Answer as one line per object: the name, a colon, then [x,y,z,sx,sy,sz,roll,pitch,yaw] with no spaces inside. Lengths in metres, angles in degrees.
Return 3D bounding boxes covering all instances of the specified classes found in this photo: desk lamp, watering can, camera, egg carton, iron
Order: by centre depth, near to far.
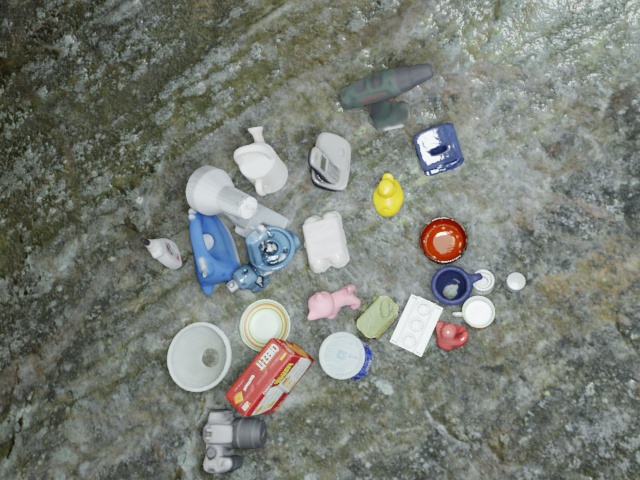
camera: [-0.199,0.470,1.338,0.136,0.101,0.143,-3,75,12]
desk lamp: [-0.205,-0.083,1.426,0.202,0.214,0.118,26,82,18]
egg carton: [0.013,0.005,1.430,0.107,0.069,0.150,-15,73,9]
watering can: [-0.158,-0.204,1.458,0.101,0.194,0.172,-28,71,4]
iron: [-0.295,0.003,1.462,0.118,0.142,0.258,-22,72,6]

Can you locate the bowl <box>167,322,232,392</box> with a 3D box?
bowl: [-0.287,0.292,1.419,0.167,0.075,0.167,-3,75,12]

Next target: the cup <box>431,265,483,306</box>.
cup: [0.316,0.107,1.321,0.117,0.095,0.091,-20,72,7]

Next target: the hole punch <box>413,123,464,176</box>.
hole punch: [0.294,-0.223,1.416,0.108,0.091,0.101,-19,72,7]

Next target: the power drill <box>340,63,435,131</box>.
power drill: [0.171,-0.353,1.416,0.229,0.209,0.075,-11,73,10]

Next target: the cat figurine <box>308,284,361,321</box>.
cat figurine: [0.026,0.146,1.364,0.127,0.118,0.067,-27,71,5]

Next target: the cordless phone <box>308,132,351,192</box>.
cordless phone: [0.016,-0.211,1.425,0.094,0.185,0.147,1,76,13]

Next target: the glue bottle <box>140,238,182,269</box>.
glue bottle: [-0.412,0.023,1.466,0.037,0.173,0.078,-28,71,5]

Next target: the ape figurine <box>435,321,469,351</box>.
ape figurine: [0.294,0.213,1.300,0.076,0.092,0.077,-46,71,-2]

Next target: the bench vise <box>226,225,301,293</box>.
bench vise: [-0.142,0.048,1.374,0.121,0.220,0.207,27,83,18]

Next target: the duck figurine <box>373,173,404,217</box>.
duck figurine: [0.166,-0.115,1.419,0.077,0.086,0.104,4,76,14]
